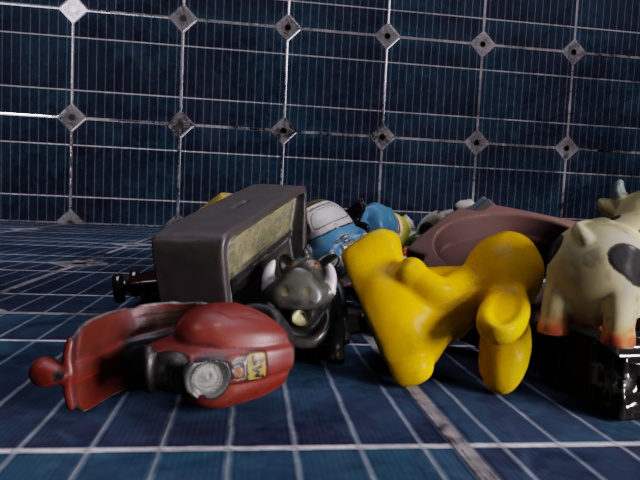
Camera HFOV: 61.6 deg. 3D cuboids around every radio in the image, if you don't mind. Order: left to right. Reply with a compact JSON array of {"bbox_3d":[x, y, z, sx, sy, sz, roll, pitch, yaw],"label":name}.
[{"bbox_3d":[-0.078,0.024,0.563,0.073,0.131,0.229,5,18,17],"label":"radio"}]

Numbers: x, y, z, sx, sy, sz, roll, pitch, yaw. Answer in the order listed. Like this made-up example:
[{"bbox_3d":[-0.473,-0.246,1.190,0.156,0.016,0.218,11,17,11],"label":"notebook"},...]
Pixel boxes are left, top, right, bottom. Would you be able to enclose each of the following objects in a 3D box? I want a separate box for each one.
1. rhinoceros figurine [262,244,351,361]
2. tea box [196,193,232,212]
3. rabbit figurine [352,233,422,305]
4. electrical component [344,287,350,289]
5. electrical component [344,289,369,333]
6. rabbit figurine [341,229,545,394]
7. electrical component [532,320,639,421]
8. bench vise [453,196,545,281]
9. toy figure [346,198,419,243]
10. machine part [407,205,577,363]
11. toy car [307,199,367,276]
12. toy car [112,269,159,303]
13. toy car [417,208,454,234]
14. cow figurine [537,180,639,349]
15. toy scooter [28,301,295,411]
[{"bbox_3d":[-0.006,0.061,0.529,0.073,0.112,0.190,5,-4,8],"label":"rhinoceros figurine"},{"bbox_3d":[-0.171,0.004,0.860,0.170,0.098,0.068,-31,-18,33],"label":"tea box"},{"bbox_3d":[0.118,0.049,0.792,0.170,0.121,0.159,-15,5,-18],"label":"rabbit figurine"},{"bbox_3d":[0.040,0.066,0.922,0.075,0.047,0.119,3,4,14],"label":"electrical component"},{"bbox_3d":[0.029,0.085,0.657,0.078,0.045,0.102,2,3,-34],"label":"electrical component"},{"bbox_3d":[0.123,0.047,0.475,0.173,0.121,0.162,-22,35,-6],"label":"rabbit figurine"},{"bbox_3d":[0.270,0.104,0.458,0.134,0.058,0.115,1,6,-14],"label":"electrical component"},{"bbox_3d":[0.302,0.035,0.855,0.224,0.129,0.240,40,3,41],"label":"bench vise"},{"bbox_3d":[0.098,-0.018,0.895,0.089,0.082,0.180,12,-1,40],"label":"toy figure"},{"bbox_3d":[0.216,0.041,0.619,0.201,0.087,0.201,17,33,36],"label":"machine part"},{"bbox_3d":[-0.001,-0.002,0.727,0.109,0.102,0.162,-26,8,-23],"label":"toy car"},{"bbox_3d":[-0.231,0.063,0.752,0.089,0.053,0.202,-3,1,-12],"label":"toy car"},{"bbox_3d":[0.195,0.002,0.983,0.073,0.056,0.201,-11,-22,-25],"label":"toy car"},{"bbox_3d":[0.260,0.012,0.459,0.195,0.127,0.086,-5,11,-43],"label":"cow figurine"},{"bbox_3d":[-0.117,0.083,0.386,0.184,0.075,0.135,1,3,26],"label":"toy scooter"}]
